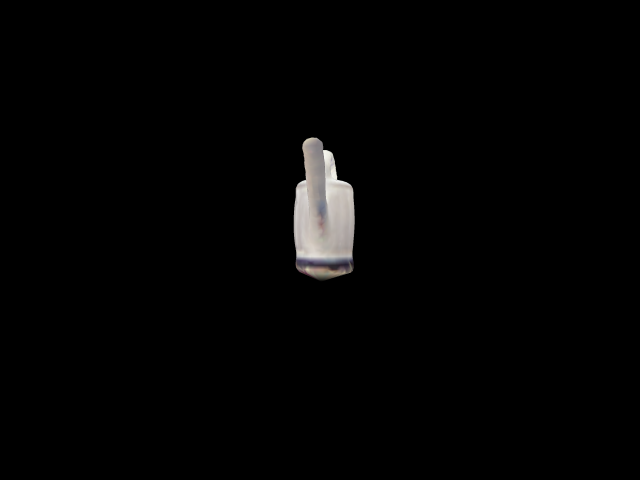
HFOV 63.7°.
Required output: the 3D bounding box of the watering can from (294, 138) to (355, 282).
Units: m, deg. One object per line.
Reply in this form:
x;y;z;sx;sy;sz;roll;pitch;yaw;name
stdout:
0.003;-0.043;0.850;0.104;0.225;0.347;0;-2;7;watering can
